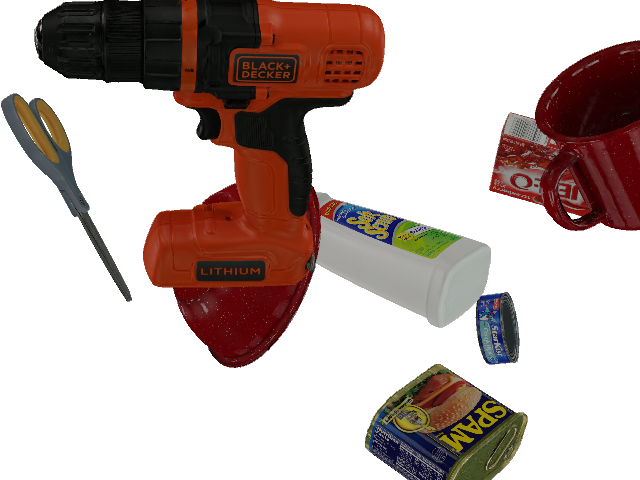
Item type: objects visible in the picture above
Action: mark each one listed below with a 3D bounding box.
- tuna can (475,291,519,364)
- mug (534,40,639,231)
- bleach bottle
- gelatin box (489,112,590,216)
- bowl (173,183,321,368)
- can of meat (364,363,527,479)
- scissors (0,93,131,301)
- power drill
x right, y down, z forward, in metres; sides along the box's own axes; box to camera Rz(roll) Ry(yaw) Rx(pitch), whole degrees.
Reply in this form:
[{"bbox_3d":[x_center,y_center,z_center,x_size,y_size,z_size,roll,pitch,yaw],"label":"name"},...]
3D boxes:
[{"bbox_3d":[0.214,0.106,1.286,0.034,0.086,0.086,-8,-3,21],"label":"tuna can"},{"bbox_3d":[0.180,-0.052,0.643,0.117,0.081,0.093,-43,33,-14],"label":"mug"},{"bbox_3d":[0.034,0.003,1.047,0.251,0.068,0.102,21,29,29],"label":"bleach bottle"},{"bbox_3d":[0.189,-0.061,0.880,0.089,0.030,0.073,18,-34,12],"label":"gelatin box"},{"bbox_3d":[-0.068,0.014,0.826,0.055,0.162,0.162,22,-12,-30],"label":"bowl"},{"bbox_3d":[0.097,0.151,0.833,0.084,0.057,0.101,31,40,31],"label":"can of meat"},{"bbox_3d":[-0.216,-0.046,0.944,0.016,0.201,0.096,-26,23,10],"label":"scissors"},{"bbox_3d":[-0.064,-0.055,0.611,0.184,0.188,0.057,1,44,-9],"label":"power drill"}]
